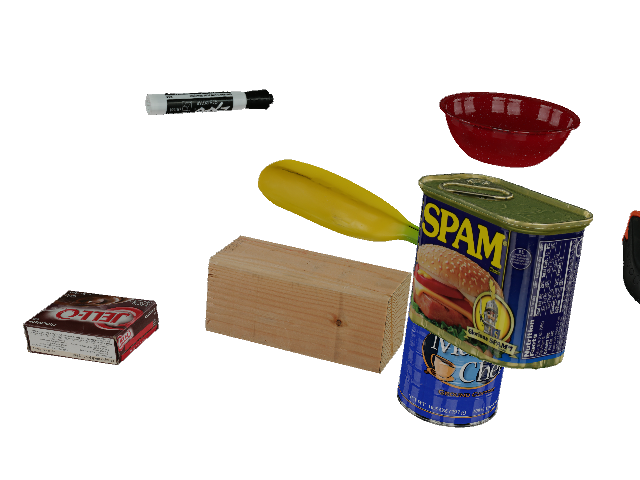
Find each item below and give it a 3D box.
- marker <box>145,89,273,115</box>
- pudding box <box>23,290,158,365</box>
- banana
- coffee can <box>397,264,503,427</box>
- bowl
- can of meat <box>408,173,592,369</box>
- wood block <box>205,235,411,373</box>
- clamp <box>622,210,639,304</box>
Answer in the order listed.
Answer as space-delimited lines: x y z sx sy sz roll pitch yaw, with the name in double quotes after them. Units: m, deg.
-0.101 -0.129 0.990 0.121 0.020 0.020 -6 2 -23 "marker"
-0.242 0.091 1.132 0.114 0.039 0.090 3 21 20 "pudding box"
-0.002 -0.029 0.784 0.069 0.037 0.198 40 -9 -38 "banana"
0.134 0.097 1.049 0.103 0.140 0.103 5 23 -2 "coffee can"
0.215 -0.125 1.235 0.162 0.055 0.162 4 23 -2 "bowl"
0.095 0.015 0.593 0.057 0.084 0.102 -6 20 -32 "can of meat"
-0.015 0.068 1.182 0.206 0.091 0.090 13 22 17 "wood block"
0.266 0.042 0.707 0.120 0.039 0.171 -2 45 -19 "clamp"
